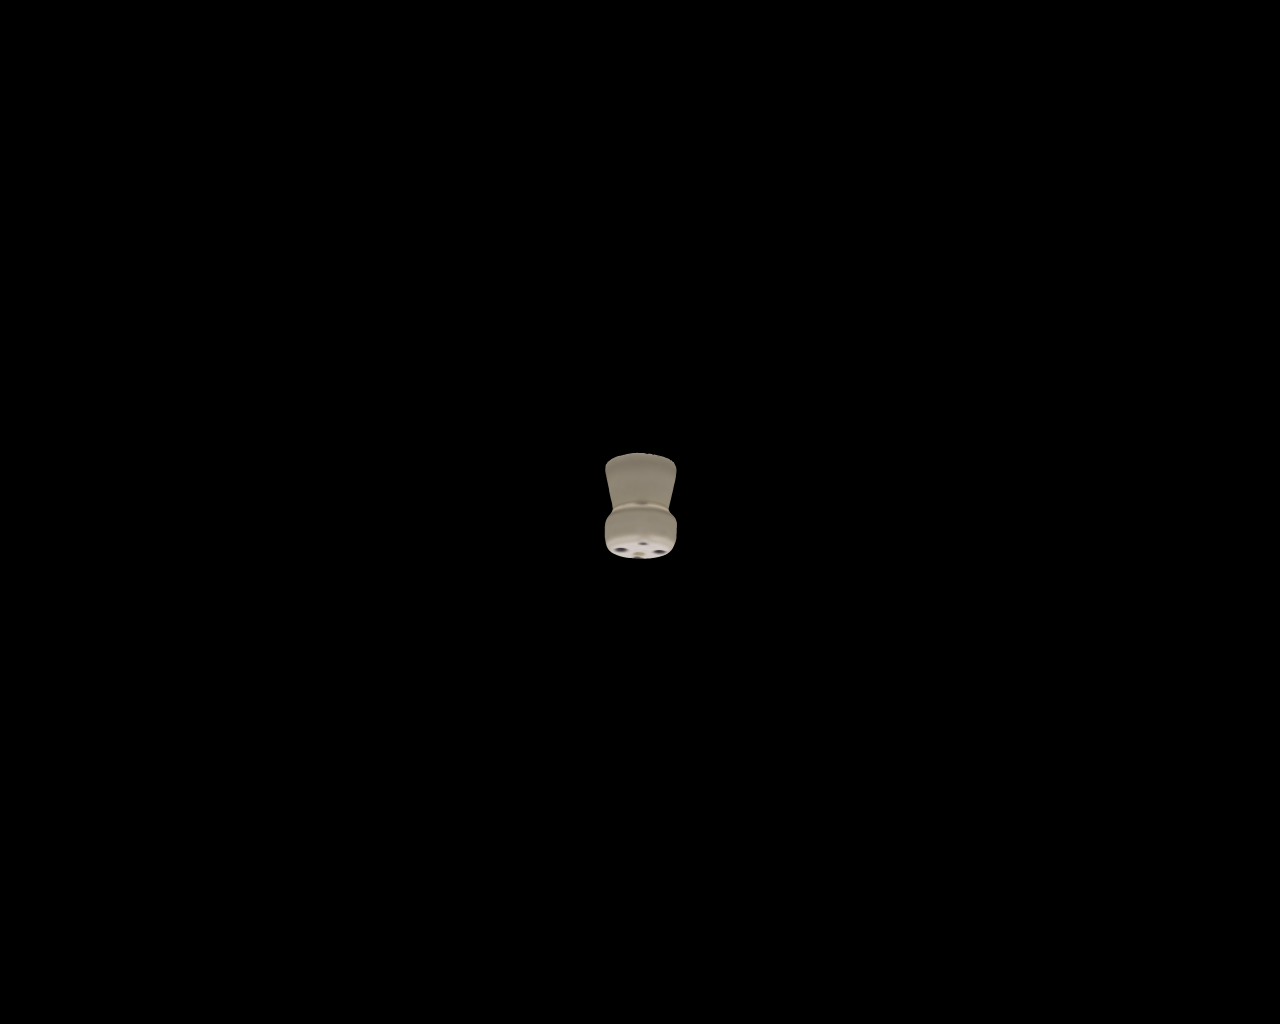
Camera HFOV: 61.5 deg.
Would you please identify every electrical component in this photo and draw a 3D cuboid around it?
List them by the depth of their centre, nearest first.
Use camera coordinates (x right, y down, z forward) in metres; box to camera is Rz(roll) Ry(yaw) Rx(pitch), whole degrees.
[{"bbox_3d":[0.001,-0.003,0.650,0.045,0.055,0.044,0,-19,0],"label":"electrical component"}]
